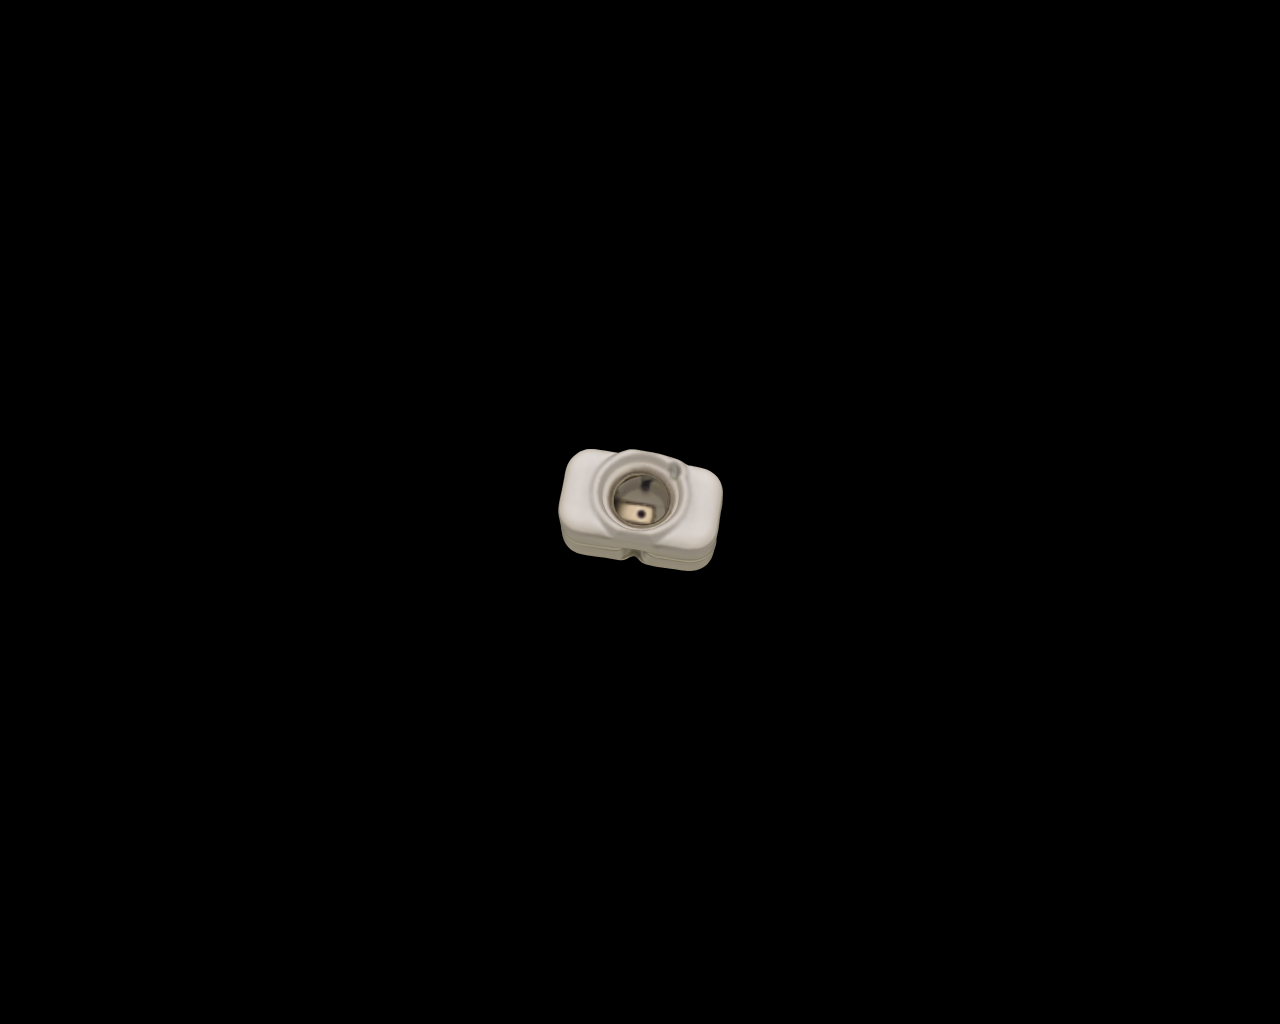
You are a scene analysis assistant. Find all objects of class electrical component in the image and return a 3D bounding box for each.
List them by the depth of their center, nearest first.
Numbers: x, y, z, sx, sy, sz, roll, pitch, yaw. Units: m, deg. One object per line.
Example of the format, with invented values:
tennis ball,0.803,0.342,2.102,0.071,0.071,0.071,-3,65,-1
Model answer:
electrical component,0.001,-0.003,0.650,0.095,0.054,0.059,10,-19,3
